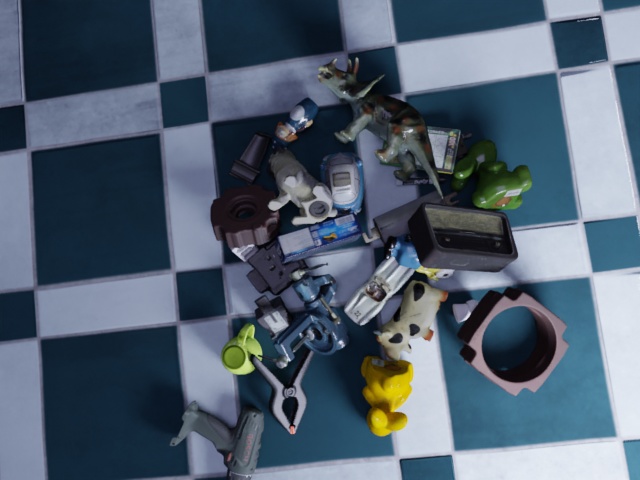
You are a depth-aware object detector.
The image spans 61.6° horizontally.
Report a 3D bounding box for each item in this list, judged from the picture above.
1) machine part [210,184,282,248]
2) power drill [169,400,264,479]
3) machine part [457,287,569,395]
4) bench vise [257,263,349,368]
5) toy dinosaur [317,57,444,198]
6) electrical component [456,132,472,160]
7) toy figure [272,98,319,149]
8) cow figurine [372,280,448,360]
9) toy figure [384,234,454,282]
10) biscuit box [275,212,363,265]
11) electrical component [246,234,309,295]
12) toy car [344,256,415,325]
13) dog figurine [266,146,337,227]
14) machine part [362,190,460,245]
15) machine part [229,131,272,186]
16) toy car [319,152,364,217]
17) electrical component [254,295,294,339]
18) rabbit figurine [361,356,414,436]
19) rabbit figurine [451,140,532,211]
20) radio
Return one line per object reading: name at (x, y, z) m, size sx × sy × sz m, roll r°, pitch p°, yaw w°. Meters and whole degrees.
machine part at (-0.178, -0.061, 1.284) m, size 0.179 × 0.056 × 0.179 m, roll -4°, pitch 48°, yaw 4°
power drill at (-0.244, 0.487, 1.263) m, size 0.207 × 0.086 × 0.232 m, roll 21°, pitch 85°, yaw 11°
machine part at (0.427, 0.222, 1.198) m, size 0.201 × 0.087 × 0.201 m, roll 36°, pitch 92°, yaw -7°
bench vise at (-0.031, 0.185, 1.213) m, size 0.129 × 0.240 × 0.223 m, roll -4°, pitch 117°, yaw 42°
toy dinosaur at (0.167, -0.274, 1.270) m, size 0.405 × 0.131 × 0.192 m, roll 35°, pitch 91°, yaw 10°
electrical component at (0.331, -0.227, 1.307) m, size 0.094 × 0.021 × 0.063 m, roll -23°, pitch 82°, yaw 3°
toy figure at (-0.069, -0.285, 1.339) m, size 0.154 × 0.057 × 0.064 m, roll -48°, pitch 41°, yaw 0°
cow figurine at (0.203, 0.187, 1.246) m, size 0.127 × 0.085 × 0.195 m, roll 23°, pitch 85°, yaw 7°
toy figure at (0.238, 0.029, 1.240) m, size 0.180 × 0.082 × 0.089 m, roll 16°, pitch 62°, yaw -9°
biscuit box at (-0.003, -0.004, 1.265) m, size 0.203 × 0.063 × 0.059 m, roll -17°, pitch 75°, yaw -17°
electrical component at (-0.109, 0.068, 1.304) m, size 0.134 × 0.058 × 0.115 m, roll -41°, pitch 80°, yaw 0°
toy car at (0.141, 0.113, 1.274) m, size 0.073 × 0.056 × 0.201 m, roll 43°, pitch 90°, yaw 8°
dog figurine at (-0.042, -0.136, 1.285) m, size 0.172 × 0.191 × 0.121 m, roll 36°, pitch 117°, yaw -26°
machine part at (0.217, -0.050, 1.273) m, size 0.243 × 0.079 × 0.079 m, roll -25°, pitch 82°, yaw 2°
machine part at (-0.171, -0.210, 1.349) m, size 0.084 × 0.039 × 0.139 m, roll 30°, pitch 89°, yaw 13°
toy car at (0.051, -0.140, 1.287) m, size 0.109 × 0.103 × 0.161 m, roll -4°, pitch 82°, yaw 6°
electrical component at (-0.116, 0.171, 1.269) m, size 0.075 × 0.048 × 0.119 m, roll -34°, pitch 118°, yaw 3°
rabbit figurine at (0.153, 0.368, 1.213) m, size 0.122 × 0.162 × 0.173 m, roll 9°, pitch 103°, yaw -5°
rabbit figurine at (0.387, -0.153, 1.261) m, size 0.159 × 0.121 × 0.170 m, roll -15°, pitch 61°, yaw 1°
radio at (0.320, -0.002, 1.198) m, size 0.229 × 0.073 × 0.131 m, roll 4°, pitch 58°, yaw -19°
